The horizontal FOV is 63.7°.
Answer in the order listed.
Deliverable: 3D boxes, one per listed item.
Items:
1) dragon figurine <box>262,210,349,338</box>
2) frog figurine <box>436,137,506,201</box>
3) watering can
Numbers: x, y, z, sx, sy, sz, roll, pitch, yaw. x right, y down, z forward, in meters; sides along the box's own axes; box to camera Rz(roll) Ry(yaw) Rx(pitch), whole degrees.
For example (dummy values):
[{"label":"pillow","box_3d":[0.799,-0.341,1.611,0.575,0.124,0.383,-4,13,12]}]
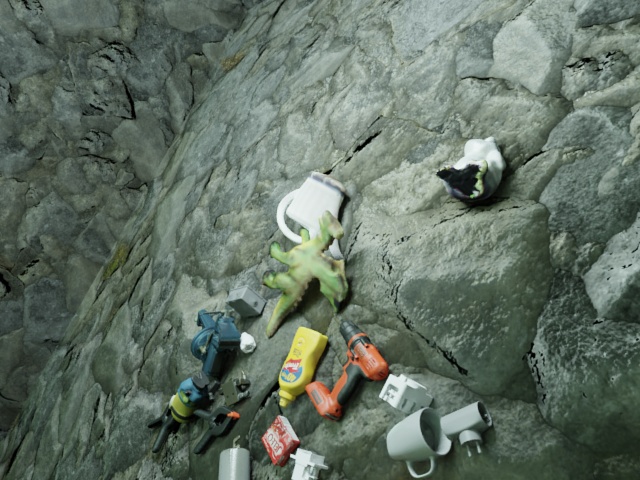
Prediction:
[{"label":"dragon figurine","box_3d":[-0.029,0.112,1.359,0.245,0.122,0.406,23,106,44]},{"label":"frog figurine","box_3d":[0.354,-0.160,1.166,0.135,0.122,0.162,-33,3,43]},{"label":"watering can","box_3d":[0.005,-0.076,1.502,0.352,0.103,0.225,31,89,44]}]
